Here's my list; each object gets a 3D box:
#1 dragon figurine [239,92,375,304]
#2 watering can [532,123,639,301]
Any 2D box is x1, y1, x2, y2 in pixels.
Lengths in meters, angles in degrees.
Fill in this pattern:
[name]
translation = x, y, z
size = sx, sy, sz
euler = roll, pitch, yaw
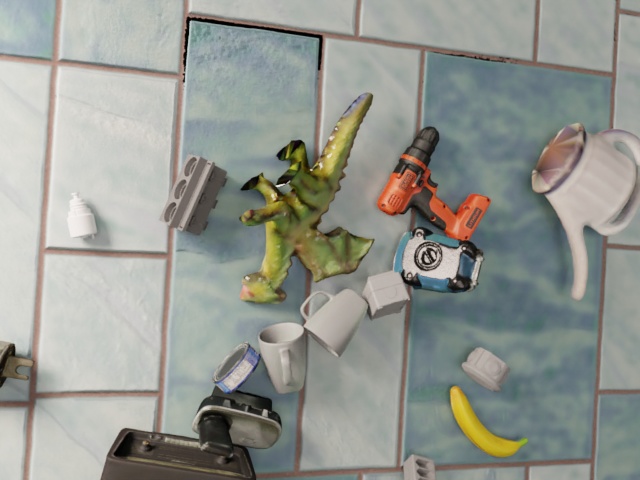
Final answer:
[dragon figurine]
translation = 0.003, -0.046, 0.912
size = 0.412, 0.123, 0.239
euler = -42, 116, -7
[watering can]
translation = 0.511, -0.076, 1.001
size = 0.223, 0.104, 0.349
euler = 30, 83, -10
